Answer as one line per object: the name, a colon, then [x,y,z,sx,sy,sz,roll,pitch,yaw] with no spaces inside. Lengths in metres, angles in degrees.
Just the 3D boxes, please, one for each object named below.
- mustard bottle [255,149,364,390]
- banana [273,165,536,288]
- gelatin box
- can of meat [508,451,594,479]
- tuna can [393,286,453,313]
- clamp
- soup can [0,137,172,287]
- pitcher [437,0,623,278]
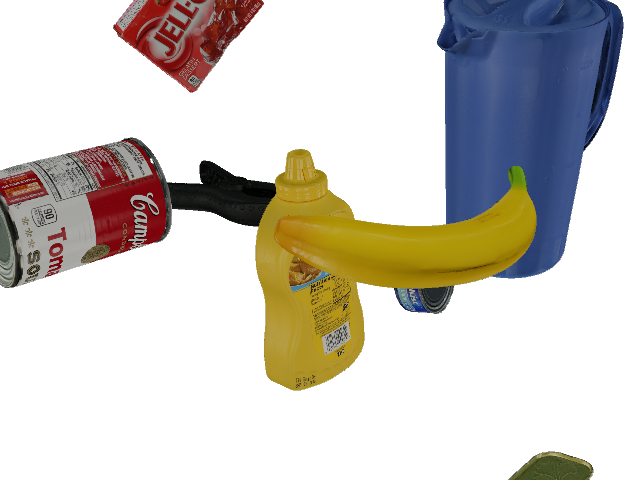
mustard bottle: [-0.010,0.019,0.859,0.058,0.192,0.096,19,35,40]
banana: [0.067,-0.001,0.649,0.197,0.037,0.070,-12,46,-34]
gelatin box: [-0.098,-0.167,0.796,0.073,0.089,0.030,36,6,-32]
can of meat: [0.192,0.244,0.912,0.058,0.084,0.101,10,27,42]
tuna can: [0.112,0.035,1.149,0.034,0.086,0.086,1,1,33]
clamp: [-0.094,-0.041,1.034,0.172,0.039,0.120,16,30,37]
soup can: [-0.150,-0.018,0.641,0.102,0.068,0.069,-20,11,-34]
pitcher: [0.177,-0.096,0.927,0.149,0.243,0.145,6,32,11]
